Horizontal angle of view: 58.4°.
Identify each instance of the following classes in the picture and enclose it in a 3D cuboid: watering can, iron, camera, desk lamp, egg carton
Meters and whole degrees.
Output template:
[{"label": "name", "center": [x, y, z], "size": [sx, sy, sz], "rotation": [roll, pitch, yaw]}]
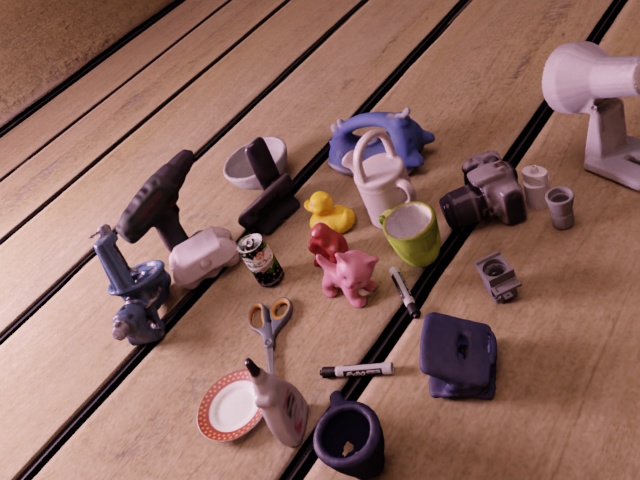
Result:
[{"label": "watering can", "center": [0.109, -0.122, 1.086], "size": [0.172, 0.195, 0.101], "rotation": [6, 50, 35]}, {"label": "iron", "center": [0.106, -0.218, 1.236], "size": [0.257, 0.142, 0.119], "rotation": [2, 47, 32]}, {"label": "camera", "center": [0.279, -0.088, 1.026], "size": [0.136, 0.101, 0.143], "rotation": [-22, 39, 6]}, {"label": "desk lamp", "center": [0.488, -0.222, 0.963], "size": [0.118, 0.214, 0.202], "rotation": [-36, 39, -10]}, {"label": "egg carton", "center": [-0.246, 0.037, 1.214], "size": [0.150, 0.070, 0.107], "rotation": [-31, 39, -5]}]

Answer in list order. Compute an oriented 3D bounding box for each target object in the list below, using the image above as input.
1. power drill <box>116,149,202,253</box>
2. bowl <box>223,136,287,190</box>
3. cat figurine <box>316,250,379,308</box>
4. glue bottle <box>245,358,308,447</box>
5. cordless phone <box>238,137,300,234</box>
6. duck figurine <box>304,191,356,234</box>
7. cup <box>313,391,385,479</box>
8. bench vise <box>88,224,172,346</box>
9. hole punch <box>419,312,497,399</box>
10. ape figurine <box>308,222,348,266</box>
[{"label": "power drill", "center": [-0.317, -0.054, 1.244], "size": [0.075, 0.209, 0.230], "rotation": [21, 59, 43]}, {"label": "bowl", "center": [-0.144, -0.173, 1.384], "size": [0.167, 0.075, 0.167], "rotation": [-16, 40, 14]}, {"label": "cat figurine", "center": [0.046, 0.053, 0.989], "size": [0.127, 0.118, 0.067], "rotation": [14, 54, 40]}, {"label": "glue bottle", "center": [-0.067, 0.223, 0.821], "size": [0.037, 0.174, 0.078], "rotation": [-12, 41, 18]}, {"label": "cordless phone", "center": [-0.136, -0.118, 1.230], "size": [0.093, 0.185, 0.148], "rotation": [18, 57, 42]}, {"label": "duck figurine", "center": [0.016, -0.060, 1.158], "size": [0.104, 0.086, 0.077], "rotation": [3, 47, 32]}, {"label": "cup", "center": [0.045, 0.269, 0.769], "size": [0.091, 0.095, 0.117], "rotation": [-26, 39, 2]}, {"label": "bench vise", "center": [-0.365, 0.084, 1.109], "size": [0.121, 0.220, 0.207], "rotation": [-27, 39, 1]}, {"label": "hole punch", "center": [0.196, 0.159, 0.807], "size": [0.100, 0.091, 0.109], "rotation": [-7, 43, 24]}, {"label": "ape figurine", "center": [0.010, 0.004, 1.085], "size": [0.076, 0.092, 0.077], "rotation": [-33, 39, -7]}]
